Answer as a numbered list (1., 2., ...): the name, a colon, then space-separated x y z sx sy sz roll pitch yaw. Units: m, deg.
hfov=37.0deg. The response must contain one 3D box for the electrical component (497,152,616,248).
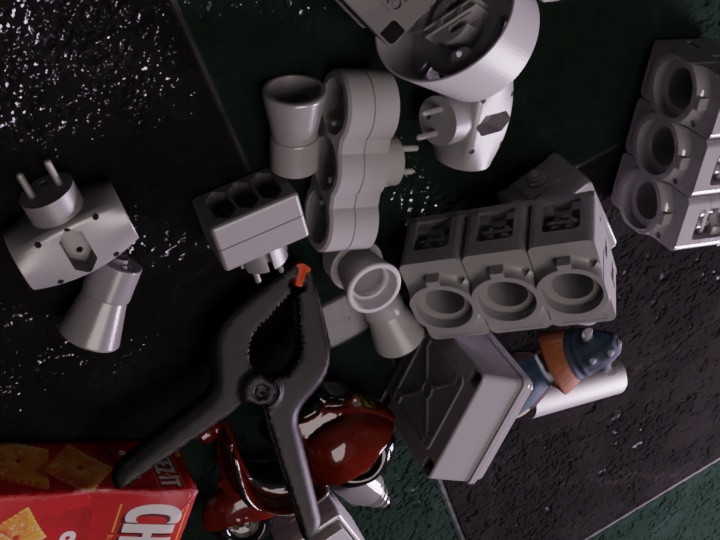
1. electrical component: 0.162 -0.044 0.878 0.062 0.061 0.096 -36 131 -2

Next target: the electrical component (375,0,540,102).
1. electrical component: 0.068 -0.163 0.723 0.064 0.099 0.099 20 111 -43

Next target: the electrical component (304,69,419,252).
1. electrical component: 0.008 -0.078 0.776 0.074 0.052 0.138 -5 123 -25

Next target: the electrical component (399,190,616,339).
1. electrical component: 0.116 0.002 0.835 0.150 0.061 0.089 -8 134 21

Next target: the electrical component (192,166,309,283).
1. electrical component: -0.074 -0.023 0.774 0.066 0.047 0.076 -24 130 -12

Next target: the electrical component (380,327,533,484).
1. electrical component: 0.078 0.104 0.905 0.056 0.108 0.108 11 115 -31

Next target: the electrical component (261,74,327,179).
1. electrical component: -0.045 -0.096 0.744 0.044 0.044 0.065 -14 132 -20

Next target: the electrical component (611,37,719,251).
1. electrical component: 0.265 -0.102 0.875 0.062 0.089 0.150 -7 125 -24

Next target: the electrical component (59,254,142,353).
1. electrical component: -0.179 0.019 0.752 0.044 0.044 0.065 13 110 -35

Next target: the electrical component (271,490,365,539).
1. electrical component: -0.034 0.245 0.973 0.062 0.061 0.096 -34 131 -4

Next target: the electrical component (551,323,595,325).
1. electrical component: 0.185 0.030 0.957 0.065 0.044 0.044 7 118 -37

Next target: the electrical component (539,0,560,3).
1. electrical component: 0.151 -0.219 0.763 0.062 0.043 0.043 -25 130 -13

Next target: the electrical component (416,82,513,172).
1. electrical component: 0.070 -0.112 0.785 0.079 0.043 0.077 -20 132 -40

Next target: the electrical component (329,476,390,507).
1. electrical component: 0.002 0.193 0.970 0.040 0.040 0.078 -42 131 3

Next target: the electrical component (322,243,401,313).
1. electrical component: 0.000 0.000 0.825 0.045 0.055 0.045 -14 127 -20

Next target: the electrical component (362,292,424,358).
1. electrical component: 0.021 0.034 0.870 0.044 0.044 0.065 -32 126 -5

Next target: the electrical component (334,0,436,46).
1. electrical component: 0.015 -0.219 0.680 0.108 0.056 0.109 -46 131 7

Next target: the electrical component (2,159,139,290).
1. electrical component: -0.196 -0.036 0.701 0.077 0.043 0.079 -28 130 -9
